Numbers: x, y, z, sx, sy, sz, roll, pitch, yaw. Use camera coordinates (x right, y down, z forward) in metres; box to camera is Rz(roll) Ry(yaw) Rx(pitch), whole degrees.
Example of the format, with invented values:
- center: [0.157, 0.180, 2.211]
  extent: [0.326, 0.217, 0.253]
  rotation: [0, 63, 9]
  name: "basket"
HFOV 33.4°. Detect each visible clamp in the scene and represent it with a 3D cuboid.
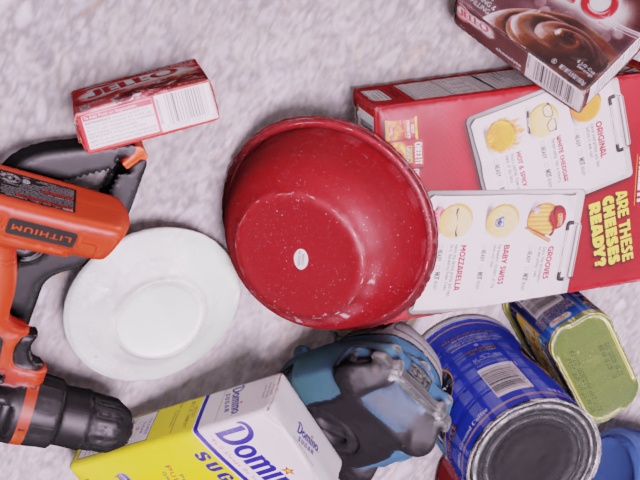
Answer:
- center: [-0.210, -0.008, 0.716]
  extent: [0.210, 0.036, 0.164]
  rotation: [-42, 121, 5]
  name: "clamp"

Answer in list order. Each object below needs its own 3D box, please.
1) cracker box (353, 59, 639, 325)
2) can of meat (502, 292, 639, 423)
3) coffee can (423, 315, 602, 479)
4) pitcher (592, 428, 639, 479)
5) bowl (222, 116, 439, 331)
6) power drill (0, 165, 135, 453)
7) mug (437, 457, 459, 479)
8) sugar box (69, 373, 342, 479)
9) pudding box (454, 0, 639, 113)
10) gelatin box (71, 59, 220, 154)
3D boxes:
- center: [0.133, -0.040, 0.779]
  extent: [0.213, 0.072, 0.164]
  rotation: [-9, 114, -12]
  name: "cracker box"
- center: [0.197, 0.082, 0.835]
  extent: [0.057, 0.084, 0.102]
  rotation: [-32, 115, -1]
  name: "can of meat"
- center: [0.133, 0.131, 0.806]
  extent: [0.102, 0.140, 0.103]
  rotation: [-5, 112, -13]
  name: "coffee can"
- center: [0.338, 0.246, 0.922]
  extent: [0.242, 0.145, 0.149]
  rotation: [17, 93, -17]
  name: "pitcher"
- center: [-0.005, 0.001, 0.721]
  extent: [0.162, 0.055, 0.162]
  rotation: [10, 117, 20]
  name: "bowl"
- center: [-0.189, 0.054, 0.697]
  extent: [0.184, 0.057, 0.188]
  rotation: [16, 112, -21]
  name: "power drill"
- center: [0.142, 0.221, 0.875]
  extent: [0.093, 0.081, 0.117]
  rotation: [12, 107, -19]
  name: "mug"
- center: [-0.083, 0.163, 0.773]
  extent: [0.176, 0.048, 0.093]
  rotation: [-19, 118, 26]
  name: "sugar box"
- center: [0.160, -0.152, 0.715]
  extent: [0.113, 0.039, 0.090]
  rotation: [42, 78, 16]
  name: "pudding box"
- center: [-0.115, -0.088, 0.692]
  extent: [0.089, 0.073, 0.030]
  rotation: [-16, 112, -8]
  name: "gelatin box"
